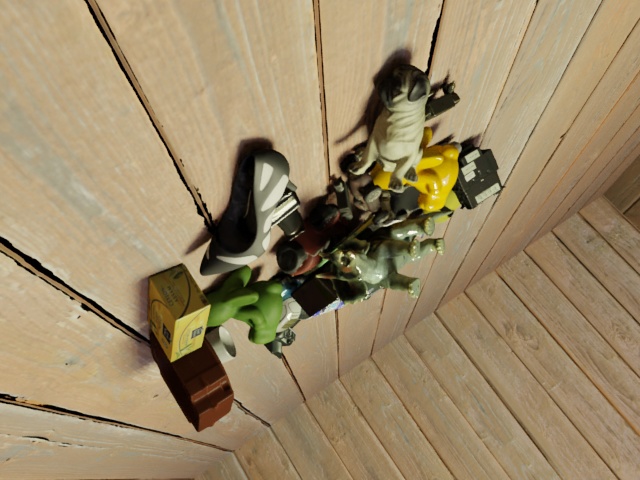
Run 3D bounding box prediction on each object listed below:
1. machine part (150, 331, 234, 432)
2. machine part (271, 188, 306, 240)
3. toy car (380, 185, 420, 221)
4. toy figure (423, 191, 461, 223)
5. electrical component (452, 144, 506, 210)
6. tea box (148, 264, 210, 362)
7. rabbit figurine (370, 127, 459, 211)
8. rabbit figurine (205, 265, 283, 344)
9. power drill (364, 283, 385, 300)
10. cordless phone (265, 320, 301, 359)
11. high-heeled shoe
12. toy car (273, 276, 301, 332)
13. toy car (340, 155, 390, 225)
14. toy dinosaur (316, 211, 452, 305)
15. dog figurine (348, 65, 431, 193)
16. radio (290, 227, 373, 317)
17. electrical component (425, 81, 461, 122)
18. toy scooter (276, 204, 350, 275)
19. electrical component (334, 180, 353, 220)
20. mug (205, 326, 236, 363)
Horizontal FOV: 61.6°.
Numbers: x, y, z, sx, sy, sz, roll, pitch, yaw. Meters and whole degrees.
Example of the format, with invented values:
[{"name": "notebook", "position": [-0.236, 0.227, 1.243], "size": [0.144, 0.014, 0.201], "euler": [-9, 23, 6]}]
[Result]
[{"name": "machine part", "position": [-0.258, 0.269, 1.086], "size": [0.087, 0.201, 0.201], "euler": [-28, 157, -27]}, {"name": "machine part", "position": [-0.062, -0.043, 0.964], "size": [0.084, 0.039, 0.138], "euler": [-44, 157, -2]}, {"name": "toy car", "position": [0.208, -0.099, 1.212], "size": [0.202, 0.073, 0.056], "euler": [-21, -162, -33]}, {"name": "toy figure", "position": [0.332, -0.119, 1.340], "size": [0.180, 0.089, 0.082], "euler": [-38, 136, 15]}, {"name": "electrical component", "position": [0.358, -0.153, 1.258], "size": [0.115, 0.134, 0.058], "euler": [-30, -167, -16]}, {"name": "tea box", "position": [-0.253, 0.131, 0.950], "size": [0.068, 0.098, 0.169], "euler": [-23, 154, -32]}, {"name": "rabbit figurine", "position": [0.186, -0.135, 1.056], "size": [0.173, 0.122, 0.162], "euler": [-3, 152, -24]}, {"name": "rabbit figurine", "position": [-0.163, 0.136, 1.084], "size": [0.170, 0.121, 0.159], "euler": [-1, 138, -34]}, {"name": "power drill", "position": [0.152, 0.089, 1.517], "size": [0.232, 0.086, 0.207], "euler": [-32, 163, -6]}, {"name": "cordless phone", "position": [-0.086, 0.223, 1.457], "size": [0.184, 0.089, 0.146], "euler": [-45, 160, -9]}, {"name": "high-heeled shoe", "position": [-0.131, -0.033, 0.822], "size": [0.248, 0.086, 0.145], "euler": [-46, 155, 11]}, {"name": "toy car", "position": [-0.097, 0.158, 1.243], "size": [0.161, 0.103, 0.109], "euler": [-41, 160, 17]}, {"name": "toy car", "position": [0.085, -0.088, 1.025], "size": [0.053, 0.089, 0.202], "euler": [-37, 161, 0]}, {"name": "toy dinosaur", "position": [0.141, 0.022, 1.124], "size": [0.192, 0.131, 0.405], "euler": [2, -162, 29]}, {"name": "dog figurine", "position": [0.139, -0.197, 0.889], "size": [0.172, 0.121, 0.190], "euler": [-66, 176, -61]}, {"name": "radio", "position": [0.043, 0.072, 1.214], "size": [0.229, 0.073, 0.131], "euler": [-38, 178, -43]}, {"name": "electrical component", "position": [0.203, -0.242, 0.952], "size": [0.102, 0.045, 0.078], "euler": [-27, -174, -16]}, {"name": "toy scooter", "position": [-0.002, -0.003, 1.093], "size": [0.135, 0.075, 0.184], "euler": [-11, 144, -56]}, {"name": "electrical component", "position": [0.044, -0.076, 1.018], "size": [0.021, 0.063, 0.094], "euler": [-12, 160, 10]}, {"name": "mug", "position": [-0.257, 0.258, 1.251], "size": [0.107, 0.081, 0.109], "euler": [-25, 167, 3]}]
